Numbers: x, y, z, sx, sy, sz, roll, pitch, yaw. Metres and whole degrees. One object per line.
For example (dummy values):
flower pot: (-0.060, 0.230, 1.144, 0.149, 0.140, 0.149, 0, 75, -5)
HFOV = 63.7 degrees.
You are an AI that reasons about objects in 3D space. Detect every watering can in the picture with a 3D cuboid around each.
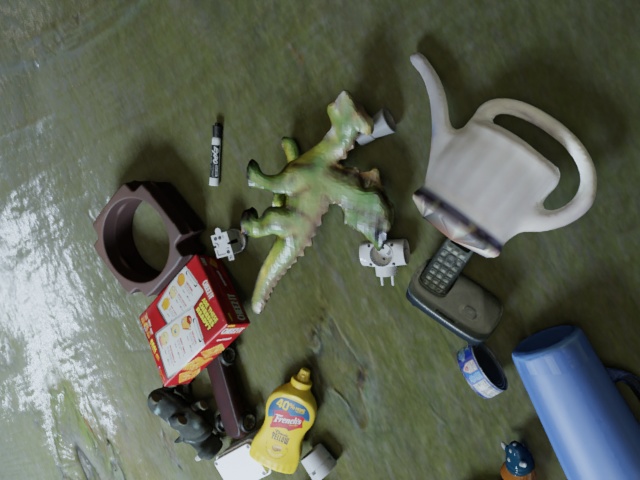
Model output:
watering can: (0.222, -0.122, 0.769, 0.351, 0.223, 0.103, 40, 7, 22)

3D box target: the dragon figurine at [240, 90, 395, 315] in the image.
dragon figurine: (0.003, -0.043, 0.863, 0.243, 0.406, 0.123, 12, 15, 25)
